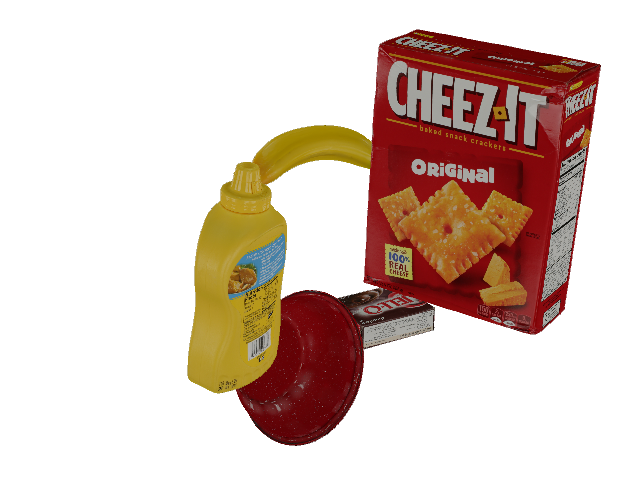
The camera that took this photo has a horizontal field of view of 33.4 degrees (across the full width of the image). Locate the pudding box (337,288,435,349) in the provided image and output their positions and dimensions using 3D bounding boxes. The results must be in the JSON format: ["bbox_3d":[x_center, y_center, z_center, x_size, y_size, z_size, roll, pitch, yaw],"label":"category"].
[{"bbox_3d":[0.078,0.097,1.384,0.113,0.039,0.090,-14,24,-26],"label":"pudding box"}]

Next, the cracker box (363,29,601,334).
[{"bbox_3d":[0.123,-0.047,0.862,0.164,0.214,0.072,18,29,30],"label":"cracker box"}]

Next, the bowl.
[{"bbox_3d":[-0.036,0.123,1.078,0.162,0.162,0.055,0,-15,40],"label":"bowl"}]

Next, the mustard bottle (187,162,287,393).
[{"bbox_3d":[-0.066,0.026,0.885,0.058,0.192,0.096,22,31,28],"label":"mustard bottle"}]

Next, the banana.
[{"bbox_3d":[-0.005,-0.093,1.135,0.197,0.037,0.070,-7,48,-39],"label":"banana"}]
